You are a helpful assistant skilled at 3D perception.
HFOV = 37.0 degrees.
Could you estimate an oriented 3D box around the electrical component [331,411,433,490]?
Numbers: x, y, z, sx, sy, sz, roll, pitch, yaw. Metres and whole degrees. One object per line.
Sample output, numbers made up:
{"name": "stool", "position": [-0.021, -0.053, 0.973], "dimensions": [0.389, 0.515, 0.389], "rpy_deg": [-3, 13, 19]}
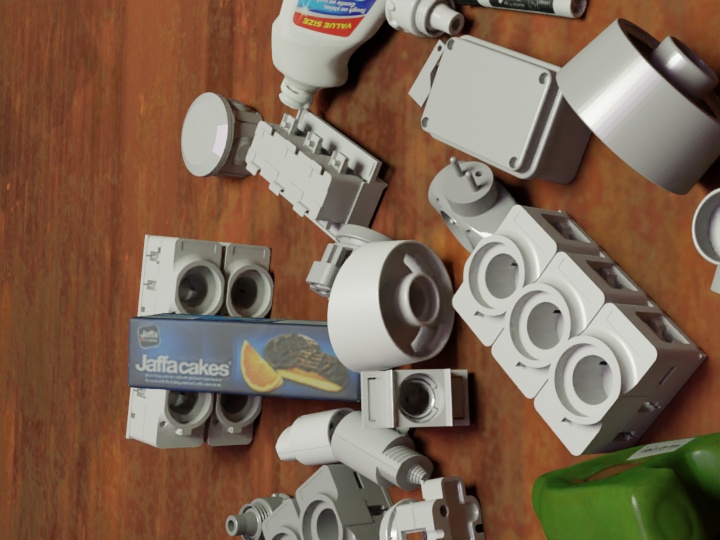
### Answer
{"name": "electrical component", "position": [0.021, 0.144, 0.830], "dimensions": [0.081, 0.043, 0.043], "rpy_deg": [23, 104, 41]}

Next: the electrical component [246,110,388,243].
{"name": "electrical component", "position": [-0.042, -0.083, 0.920], "dimensions": [0.121, 0.063, 0.078], "rpy_deg": [41, 116, 43]}

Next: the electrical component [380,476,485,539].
{"name": "electrical component", "position": [0.052, 0.195, 0.790], "dimensions": [0.057, 0.058, 0.078], "rpy_deg": [-21, 71, 42]}

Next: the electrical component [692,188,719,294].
{"name": "electrical component", "position": [0.221, -0.004, 0.603], "dimensions": [0.044, 0.077, 0.079], "rpy_deg": [24, 104, 47]}

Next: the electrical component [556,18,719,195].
{"name": "electrical component", "position": [0.178, -0.104, 0.643], "dimensions": [0.060, 0.108, 0.108], "rpy_deg": [-48, 53, 27]}

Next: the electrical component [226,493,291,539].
{"name": "electrical component", "position": [-0.087, 0.221, 0.942], "dimensions": [0.048, 0.062, 0.048], "rpy_deg": [-7, 81, 48]}

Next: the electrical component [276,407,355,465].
{"name": "electrical component", "position": [-0.036, 0.142, 0.906], "dimensions": [0.081, 0.043, 0.043], "rpy_deg": [-18, 73, 46]}

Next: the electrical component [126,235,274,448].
{"name": "electrical component", "position": [-0.145, 0.066, 0.991], "dimensions": [0.060, 0.105, 0.186], "rpy_deg": [6, 91, 49]}

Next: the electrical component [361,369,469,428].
{"name": "electrical component", "position": [0.038, 0.097, 0.805], "dimensions": [0.064, 0.081, 0.042], "rpy_deg": [143, 126, -74]}

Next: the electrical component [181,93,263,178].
{"name": "electrical component", "position": [-0.134, -0.128, 1.039], "dimensions": [0.080, 0.051, 0.080], "rpy_deg": [-6, 81, 48]}

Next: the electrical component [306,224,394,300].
{"name": "electrical component", "position": [0.000, 0.000, 0.861], "dimensions": [0.058, 0.078, 0.057], "rpy_deg": [9, 72, 48]}

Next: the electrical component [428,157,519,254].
{"name": "electrical component", "position": [0.082, -0.050, 0.769], "dimensions": [0.044, 0.079, 0.077], "rpy_deg": [-37, 51, -4]}

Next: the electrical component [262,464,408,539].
{"name": "electrical component", "position": [-0.007, 0.259, 0.848], "dimensions": [0.105, 0.060, 0.186], "rpy_deg": [-47, 53, 35]}

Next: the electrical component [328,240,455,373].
{"name": "electrical component", "position": [0.024, 0.027, 0.811], "dimensions": [0.064, 0.099, 0.099], "rpy_deg": [-10, 79, 42]}

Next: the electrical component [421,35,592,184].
{"name": "electrical component", "position": [0.105, -0.114, 0.761], "dimensions": [0.113, 0.057, 0.078], "rpy_deg": [33, 111, 45]}

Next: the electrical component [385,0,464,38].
{"name": "electrical component", "position": [0.054, -0.202, 0.839], "dimensions": [0.062, 0.048, 0.048], "rpy_deg": [37, 113, 37]}

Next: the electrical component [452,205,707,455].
{"name": "electrical component", "position": [0.136, 0.037, 0.707], "dimensions": [0.150, 0.062, 0.089], "rpy_deg": [53, 124, 37]}
